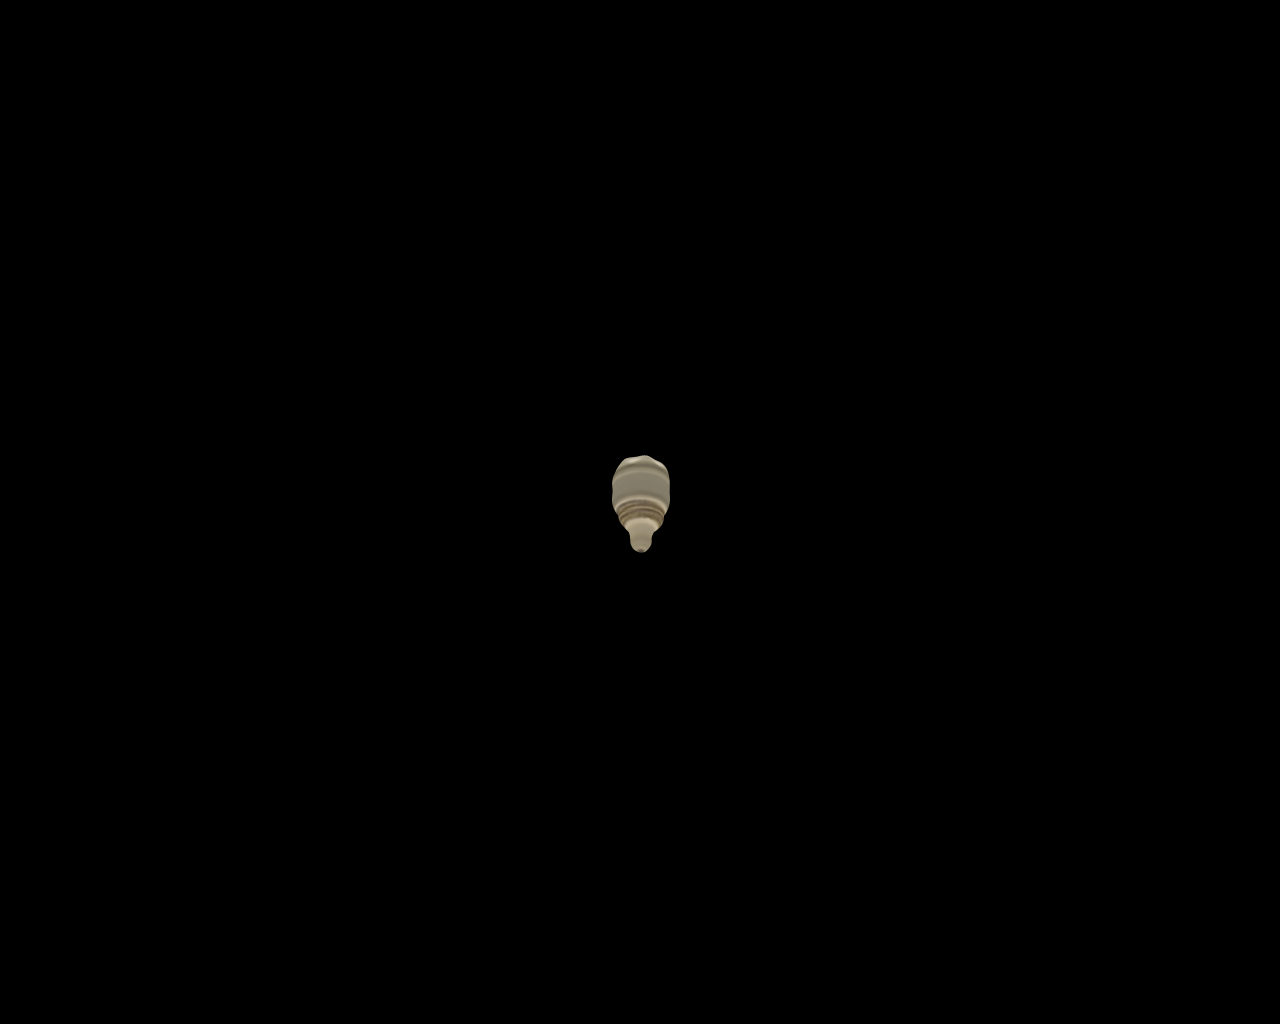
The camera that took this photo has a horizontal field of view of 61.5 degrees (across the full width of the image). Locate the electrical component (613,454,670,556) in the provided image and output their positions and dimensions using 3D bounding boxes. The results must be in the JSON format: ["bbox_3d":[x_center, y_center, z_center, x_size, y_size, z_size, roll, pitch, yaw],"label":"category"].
[{"bbox_3d":[0.001,-0.003,0.650,0.035,0.061,0.035,0,-31,0],"label":"electrical component"}]
